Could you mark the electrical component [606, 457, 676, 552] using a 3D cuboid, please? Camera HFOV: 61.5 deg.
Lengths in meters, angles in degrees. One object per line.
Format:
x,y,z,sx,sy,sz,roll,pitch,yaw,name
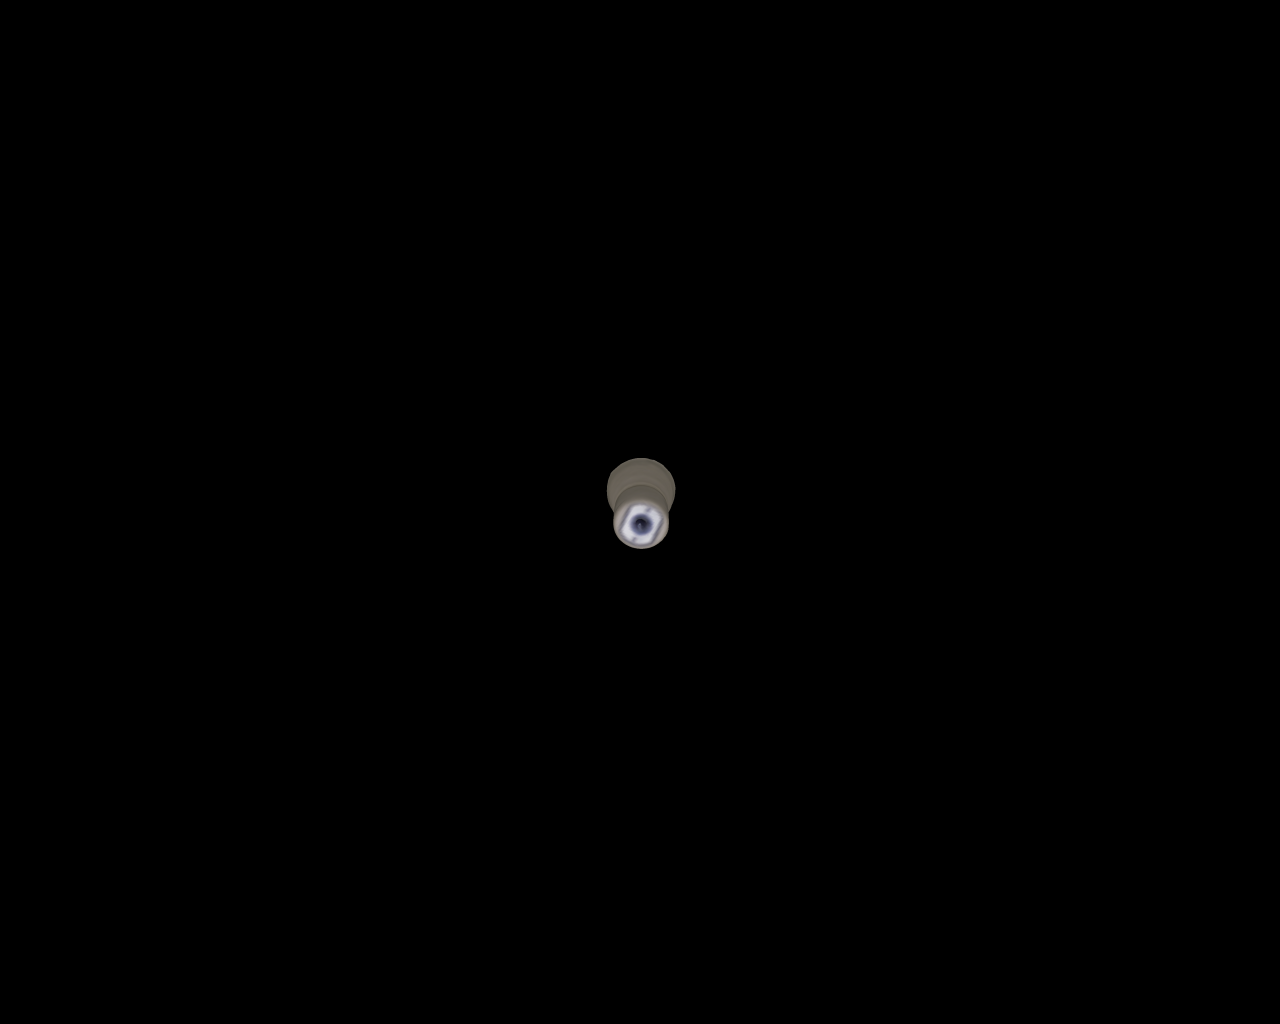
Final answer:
0.001,-0.003,0.650,0.044,0.044,0.065,0,21,0,electrical component
